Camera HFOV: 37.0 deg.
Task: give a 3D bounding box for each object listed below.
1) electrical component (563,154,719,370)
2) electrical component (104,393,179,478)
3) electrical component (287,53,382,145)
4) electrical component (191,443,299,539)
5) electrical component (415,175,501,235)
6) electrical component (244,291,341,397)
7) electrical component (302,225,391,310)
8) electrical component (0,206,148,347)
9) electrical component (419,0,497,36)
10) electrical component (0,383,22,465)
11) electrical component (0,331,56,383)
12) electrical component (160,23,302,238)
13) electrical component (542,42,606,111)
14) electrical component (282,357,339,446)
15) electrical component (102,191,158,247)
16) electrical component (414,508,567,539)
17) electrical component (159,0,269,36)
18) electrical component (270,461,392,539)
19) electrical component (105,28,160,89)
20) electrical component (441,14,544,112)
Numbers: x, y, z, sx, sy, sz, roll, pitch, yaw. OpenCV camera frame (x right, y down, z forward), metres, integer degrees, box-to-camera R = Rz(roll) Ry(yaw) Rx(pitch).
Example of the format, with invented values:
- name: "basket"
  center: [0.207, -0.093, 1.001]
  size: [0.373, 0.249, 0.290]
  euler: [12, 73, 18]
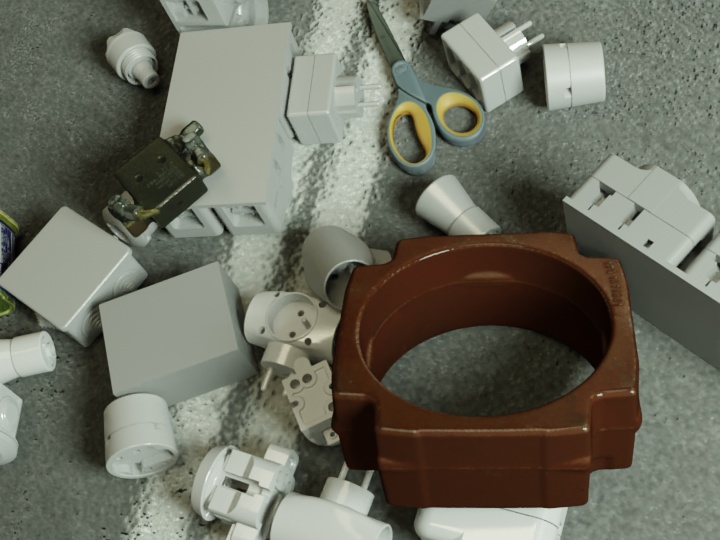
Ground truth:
- name: "electrical component"
  center: [0.239, 0.004, 0.761]
  size: [0.186, 0.105, 0.060]
  euler: [38, 78, 28]
- name: "electrical component"
  center: [-0.172, 0.128, 0.838]
  size: [0.055, 0.055, 0.047]
  euler: [-20, 56, 5]
- name: "electrical component"
  center: [-0.019, -0.152, 0.948]
  size: [0.077, 0.047, 0.065]
  euler: [-2, 62, 14]
- name: "electrical component"
  center: [-0.087, 0.163, 0.794]
  size: [0.057, 0.058, 0.078]
  euler: [15, 68, 19]
- name: "electrical component"
  center: [0.082, -0.040, 0.866]
  size: [0.044, 0.044, 0.065]
  euler: [-40, 65, -8]
- name: "electrical component"
  center: [-0.054, 0.061, 0.846]
  size: [0.077, 0.044, 0.079]
  euler: [12, 67, 21]
- name: "electrical component"
  center: [0.000, 0.000, 0.857]
  size: [0.079, 0.043, 0.077]
  euler: [8, 20, -19]
- name: "electrical component"
  center: [-0.244, 0.007, 0.924]
  size: [0.100, 0.048, 0.099]
  euler: [30, 74, 27]
- name: "electrical component"
  center: [0.090, -0.283, 0.976]
  size: [0.063, 0.078, 0.121]
  euler: [8, 61, -13]
- name: "electrical component"
  center: [-0.313, 0.124, 0.864]
  size: [0.080, 0.080, 0.051]
  euler: [-7, 56, 12]
- name: "electrical component"
  center: [-0.291, 0.074, 0.907]
  size: [0.065, 0.044, 0.044]
  euler: [-12, 60, 3]
- name: "electrical component"
  center: [-0.113, -0.122, 0.951]
  size: [0.105, 0.060, 0.186]
  euler: [-2, 62, 14]
- name: "electrical component"
  center: [0.179, -0.163, 0.898]
  size: [0.047, 0.055, 0.055]
  euler: [-5, 61, 9]
- name: "electrical component"
  center: [-0.027, 0.104, 0.809]
  size: [0.048, 0.055, 0.066]
  euler: [-26, 59, 1]
- name: "electrical component"
  center: [-0.192, -0.054, 0.947]
  size: [0.048, 0.048, 0.062]
  euler: [26, 66, 26]
- name: "electrical component"
  center: [0.089, 0.174, 0.741]
  size: [0.095, 0.053, 0.059]
  euler: [11, 66, 20]
- name: "electrical component"
  center: [-0.123, -0.301, 1.023]
  size: [0.060, 0.105, 0.186]
  euler: [3, 64, 17]
- name: "electrical component"
  center: [-0.014, 0.175, 0.774]
  size: [0.077, 0.044, 0.079]
  euler: [14, 67, 22]
- name: "electrical component"
  center: [-0.214, -0.198, 1.029]
  size: [0.043, 0.043, 0.062]
  euler: [-36, 61, -6]
- name: "electrical component"
  center: [0.122, -0.189, 0.930]
  size: [0.077, 0.047, 0.065]
  euler: [-32, 59, -3]
